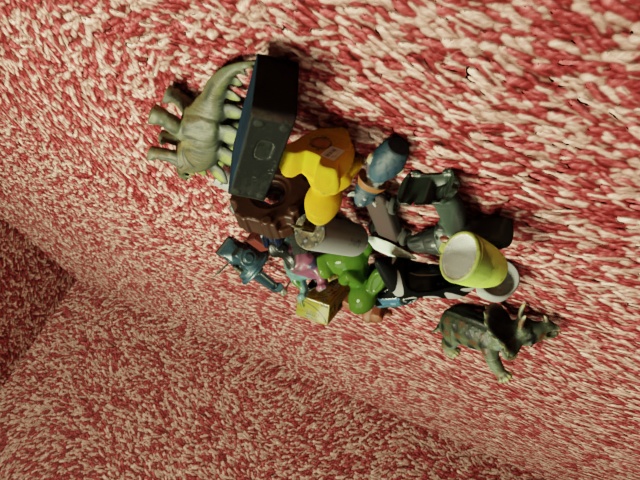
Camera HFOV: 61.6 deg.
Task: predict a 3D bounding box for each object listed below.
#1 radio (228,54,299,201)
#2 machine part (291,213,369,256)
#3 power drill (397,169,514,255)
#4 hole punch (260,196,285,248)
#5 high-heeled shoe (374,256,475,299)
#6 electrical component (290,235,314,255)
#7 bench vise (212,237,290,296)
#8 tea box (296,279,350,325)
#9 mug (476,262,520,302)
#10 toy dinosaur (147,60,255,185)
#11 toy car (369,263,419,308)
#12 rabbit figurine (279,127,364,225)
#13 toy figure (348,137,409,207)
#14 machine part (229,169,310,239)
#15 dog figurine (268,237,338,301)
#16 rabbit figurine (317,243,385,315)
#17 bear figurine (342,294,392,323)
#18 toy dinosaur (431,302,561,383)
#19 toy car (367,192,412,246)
[{"bbox_3d":[-0.098,-0.177,0.895,0.073,0.131,0.229,9,145,-14],"label":"radio"},{"bbox_3d":[0.027,-0.009,1.103,0.079,0.079,0.243,7,177,36],"label":"machine part"},{"bbox_3d":[0.224,-0.037,0.999,0.232,0.086,0.207,0,142,42],"label":"power drill"},{"bbox_3d":[-0.102,-0.051,1.238,0.092,0.116,0.142,-7,153,-4],"label":"hole punch"},{"bbox_3d":[0.237,0.075,1.158,0.145,0.086,0.248,-21,148,34],"label":"high-heeled shoe"},{"bbox_3d":[-0.003,-0.004,1.243,0.115,0.058,0.134,-10,-178,-42],"label":"electrical component"},{"bbox_3d":[-0.202,0.092,1.634,0.240,0.129,0.224,40,154,-15],"label":"bench vise"},{"bbox_3d":[0.015,0.154,1.475,0.098,0.169,0.068,17,119,21],"label":"tea box"},{"bbox_3d":[0.354,0.091,1.128,0.110,0.081,0.107,12,161,15],"label":"mug"},{"bbox_3d":[-0.228,-0.220,1.059,0.198,0.105,0.471,23,154,-10],"label":"toy dinosaur"},{"bbox_3d":[0.183,0.114,1.337,0.162,0.109,0.103,-5,170,31],"label":"toy car"},{"bbox_3d":[0.005,-0.111,0.971,0.122,0.162,0.173,16,132,18],"label":"rabbit figurine"},{"bbox_3d":[0.104,-0.115,0.950,0.064,0.058,0.154,43,140,6],"label":"toy figure"},{"bbox_3d":[-0.098,-0.087,1.110,0.180,0.179,0.056,16,151,21],"label":"machine part"},{"bbox_3d":[-0.046,0.029,1.378,0.108,0.191,0.219,-25,97,39],"label":"dog figurine"},{"bbox_3d":[0.097,0.090,1.286,0.159,0.121,0.170,-18,93,24],"label":"rabbit figurine"},{"bbox_3d":[0.137,0.183,1.476,0.120,0.132,0.195,24,150,15],"label":"bear figurine"},{"bbox_3d":[0.378,0.221,1.333,0.405,0.131,0.192,7,127,56],"label":"toy dinosaur"},{"bbox_3d":[0.132,-0.053,1.088,0.089,0.053,0.202,25,162,29],"label":"toy car"}]
